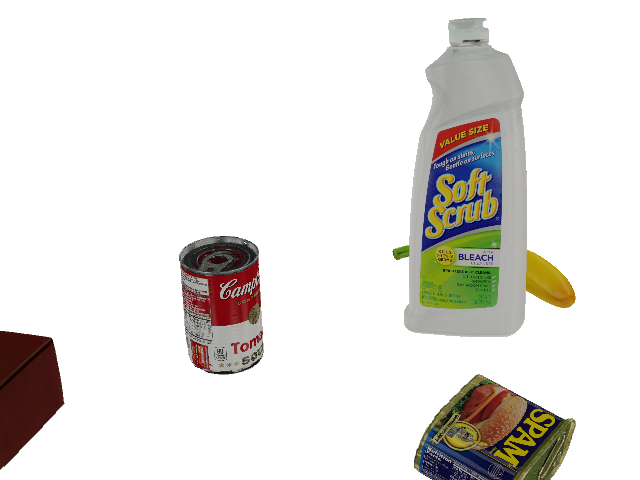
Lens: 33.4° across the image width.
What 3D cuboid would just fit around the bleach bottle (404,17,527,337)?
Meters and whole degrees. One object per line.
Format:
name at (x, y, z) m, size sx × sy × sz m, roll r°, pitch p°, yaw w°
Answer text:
bleach bottle at (0.114, -0.051, 0.861) m, size 0.103 × 0.251 × 0.068 m, roll 2°, pitch 15°, yaw 20°

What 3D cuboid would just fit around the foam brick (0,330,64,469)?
foam brick at (-0.207, 0.099, 0.674) m, size 0.053 × 0.051 × 0.078 m, roll 6°, pitch 29°, yaw 22°

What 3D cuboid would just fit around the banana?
banana at (0.171, 0.026, 1.058) m, size 0.198 × 0.037 × 0.069 m, roll 14°, pitch 40°, yaw 35°

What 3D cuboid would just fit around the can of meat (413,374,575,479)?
can of meat at (0.132, 0.157, 0.816) m, size 0.084 × 0.057 × 0.101 m, roll 27°, pitch 40°, yaw 28°

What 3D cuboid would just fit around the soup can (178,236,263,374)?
soup can at (-0.085, 0.057, 0.926) m, size 0.068 × 0.102 × 0.068 m, roll -1°, pitch 26°, yaw 1°
